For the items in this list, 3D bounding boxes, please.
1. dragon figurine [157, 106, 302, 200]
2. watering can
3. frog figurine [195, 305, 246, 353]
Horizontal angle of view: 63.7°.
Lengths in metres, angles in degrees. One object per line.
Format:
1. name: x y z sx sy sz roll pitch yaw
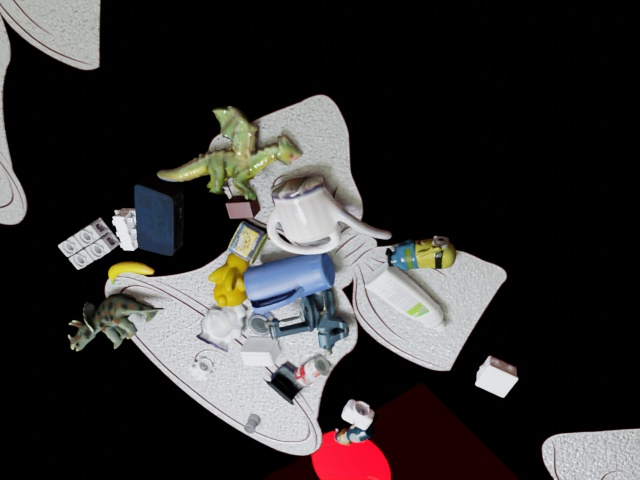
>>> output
1. dragon figurine: -0.251 -0.239 1.384 0.411 0.123 0.240 12 104 10
2. watering can: 0.004 -0.069 1.365 0.346 0.106 0.221 -8 114 23
3. frog figurine: -0.310 0.269 1.682 0.138 0.122 0.160 32 87 9
